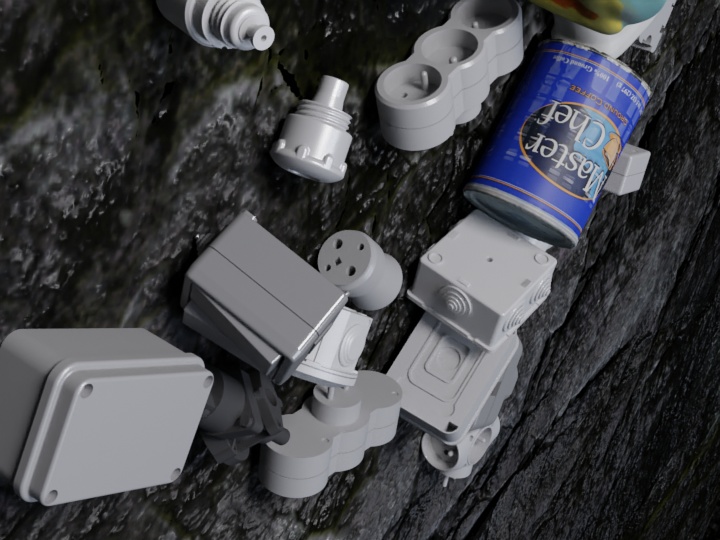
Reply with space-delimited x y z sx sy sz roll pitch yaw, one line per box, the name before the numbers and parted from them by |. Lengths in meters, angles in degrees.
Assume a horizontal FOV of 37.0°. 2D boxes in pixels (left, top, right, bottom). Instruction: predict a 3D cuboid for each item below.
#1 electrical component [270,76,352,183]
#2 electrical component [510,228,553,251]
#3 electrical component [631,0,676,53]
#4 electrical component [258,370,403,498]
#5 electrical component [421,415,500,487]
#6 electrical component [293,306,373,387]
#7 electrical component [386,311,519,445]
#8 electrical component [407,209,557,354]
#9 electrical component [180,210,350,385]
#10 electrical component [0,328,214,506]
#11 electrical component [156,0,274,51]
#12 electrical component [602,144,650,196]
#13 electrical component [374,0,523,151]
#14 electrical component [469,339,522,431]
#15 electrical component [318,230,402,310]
electrical component | -0.025 -0.087 0.659 0.048 0.048 0.062 21 87 -60
electrical component | 0.160 -0.039 0.988 0.079 0.043 0.077 22 93 -60
electrical component | 0.246 -0.247 0.952 0.050 0.056 0.089 8 106 -59
electrical component | -0.018 0.107 0.808 0.138 0.052 0.073 -27 134 -47
electrical component | 0.096 0.176 1.051 0.077 0.044 0.079 -23 131 -50
electrical component | -0.034 0.043 0.707 0.080 0.080 0.051 21 89 -60
electrical component | 0.076 0.081 0.908 0.113 0.078 0.057 -57 164 -12
electrical component | 0.100 0.006 0.876 0.100 0.100 0.048 -40 156 -35
electrical component | -0.065 0.016 0.631 0.061 0.096 0.061 -50 177 -23
electrical component | -0.142 0.077 0.584 0.113 0.057 0.078 5 108 -59
electrical component | -0.068 -0.128 0.528 0.040 0.078 0.040 -25 136 -28
electrical component | 0.220 -0.119 0.983 0.047 0.083 0.075 -17 126 -53
electrical component | 0.066 -0.129 0.761 0.138 0.052 0.073 -47 146 -27
electrical component | 0.110 0.099 1.004 0.059 0.054 0.095 0 112 -58
electrical component | 0.000 0.000 0.763 0.045 0.045 0.055 -61 150 -6
